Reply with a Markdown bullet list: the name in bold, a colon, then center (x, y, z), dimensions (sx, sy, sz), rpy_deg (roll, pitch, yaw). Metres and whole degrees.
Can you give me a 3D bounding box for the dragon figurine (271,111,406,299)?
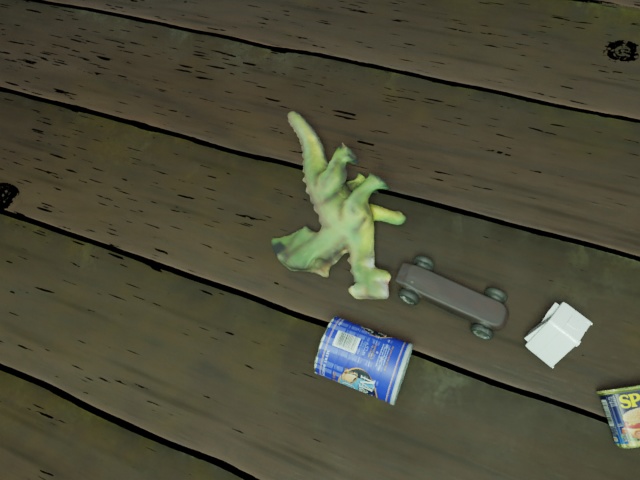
- **dragon figurine**: center (0.003, -0.050, 0.985), dimensions (0.415, 0.243, 0.120), rpy_deg (44, -2, 23)
